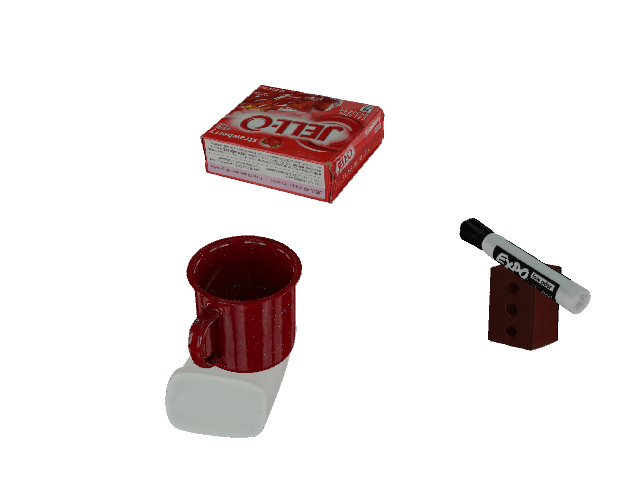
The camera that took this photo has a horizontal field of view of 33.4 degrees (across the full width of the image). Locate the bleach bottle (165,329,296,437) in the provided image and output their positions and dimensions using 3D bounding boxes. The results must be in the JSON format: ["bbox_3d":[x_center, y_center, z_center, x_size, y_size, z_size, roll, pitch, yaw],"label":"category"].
[{"bbox_3d":[-0.084,0.116,1.125,0.102,0.068,0.250,7,20,4],"label":"bleach bottle"}]

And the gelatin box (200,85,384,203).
[{"bbox_3d":[-0.016,-0.061,0.649,0.089,0.030,0.073,14,39,24],"label":"gelatin box"}]

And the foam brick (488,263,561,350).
[{"bbox_3d":[0.201,0.063,1.053,0.053,0.078,0.051,11,18,41],"label":"foam brick"}]

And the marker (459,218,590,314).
[{"bbox_3d":[0.142,0.015,0.760,0.020,0.020,0.121,0,26,-38],"label":"marker"}]

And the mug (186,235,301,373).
[{"bbox_3d":[-0.068,0.061,0.874,0.093,0.081,0.117,18,39,24],"label":"mug"}]
